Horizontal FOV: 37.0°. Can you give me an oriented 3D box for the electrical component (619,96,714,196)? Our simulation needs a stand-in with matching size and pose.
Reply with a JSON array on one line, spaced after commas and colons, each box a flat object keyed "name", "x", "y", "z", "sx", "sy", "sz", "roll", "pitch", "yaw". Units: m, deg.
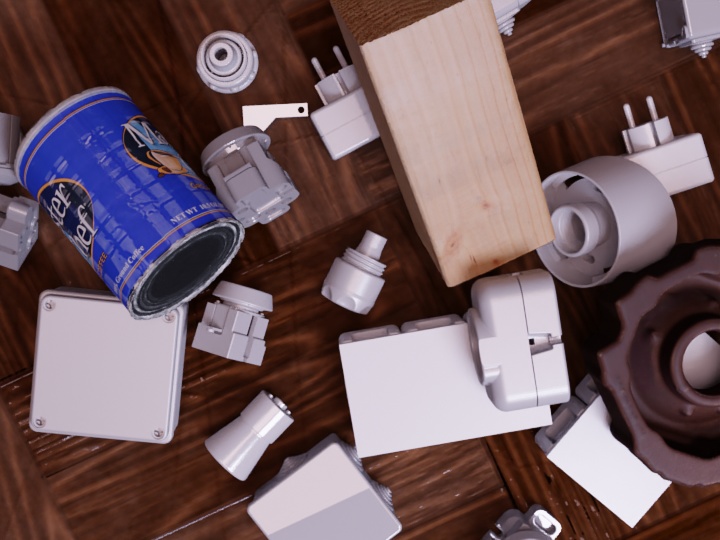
[{"name": "electrical component", "x": 0.227, "y": -0.095, "z": 0.836, "sx": 0.066, "sy": 0.047, "sz": 0.076, "roll": -19, "pitch": 95, "yaw": 0}]

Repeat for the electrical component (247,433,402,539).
[{"name": "electrical component", "x": -0.028, "y": 0.189, "z": 0.851, "sx": 0.100, "sy": 0.048, "sz": 0.099, "roll": -37, "pitch": 95, "yaw": 1}]

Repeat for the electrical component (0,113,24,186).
[{"name": "electrical component", "x": -0.291, "y": -0.091, "z": 0.804, "sx": 0.080, "sy": 0.080, "sz": 0.051, "roll": 3, "pitch": 90, "yaw": -2}]

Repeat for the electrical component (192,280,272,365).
[{"name": "electrical component", "x": -0.096, "y": 0.040, "z": 0.834, "sx": 0.048, "sy": 0.066, "sz": 0.055, "roll": 14, "pitch": 85, "yaw": 32}]

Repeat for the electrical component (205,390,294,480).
[{"name": "electrical component", "x": -0.084, "y": 0.127, "z": 0.848, "sx": 0.044, "sy": 0.044, "sz": 0.065, "roll": 44, "pitch": 87, "yaw": -5}]

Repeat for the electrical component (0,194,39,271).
[{"name": "electrical component", "x": -0.279, "y": -0.034, "z": 0.820, "sx": 0.055, "sy": 0.066, "sz": 0.048, "roll": 20, "pitch": 49, "yaw": -2}]

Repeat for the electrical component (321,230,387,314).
[{"name": "electrical component", "x": 0.000, "y": 0.000, "z": 0.839, "sx": 0.043, "sy": 0.043, "sz": 0.062, "roll": 26, "pitch": 92, "yaw": -4}]

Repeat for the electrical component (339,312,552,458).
[{"name": "electrical component", "x": 0.064, "y": 0.084, "z": 0.838, "sx": 0.150, "sy": 0.061, "sz": 0.089, "roll": -10, "pitch": 95, "yaw": -1}]

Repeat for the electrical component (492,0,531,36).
[{"name": "electrical component", "x": 0.098, "y": -0.225, "z": 0.814, "sx": 0.061, "sy": 0.061, "sz": 0.096, "roll": -30, "pitch": 95, "yaw": 1}]

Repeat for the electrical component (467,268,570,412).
[{"name": "electrical component", "x": 0.112, "y": 0.051, "z": 0.777, "sx": 0.059, "sy": 0.053, "sz": 0.095, "roll": -9, "pitch": 95, "yaw": -1}]

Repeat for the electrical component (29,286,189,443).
[{"name": "electrical component", "x": -0.192, "y": 0.072, "z": 0.831, "sx": 0.109, "sy": 0.056, "sz": 0.108, "roll": 6, "pitch": 95, "yaw": -2}]

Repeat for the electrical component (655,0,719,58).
[{"name": "electrical component", "x": 0.263, "y": -0.211, "z": 0.820, "sx": 0.061, "sy": 0.061, "sz": 0.096, "roll": -13, "pitch": 95, "yaw": -1}]

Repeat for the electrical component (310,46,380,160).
[{"name": "electrical component", "x": -0.010, "y": -0.133, "z": 0.825, "sx": 0.066, "sy": 0.047, "sz": 0.076, "roll": -28, "pitch": 95, "yaw": 0}]

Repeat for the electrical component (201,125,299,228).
[{"name": "electrical component", "x": -0.086, "y": -0.072, "z": 0.817, "sx": 0.058, "sy": 0.078, "sz": 0.057, "roll": -30, "pitch": 76, "yaw": 5}]

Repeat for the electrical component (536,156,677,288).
[{"name": "electrical component", "x": 0.181, "y": -0.035, "z": 0.817, "sx": 0.064, "sy": 0.099, "sz": 0.099, "roll": -16, "pitch": 96, "yaw": -35}]

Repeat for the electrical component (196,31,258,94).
[{"name": "electrical component", "x": -0.102, "y": -0.159, "z": 0.812, "sx": 0.048, "sy": 0.062, "sz": 0.048, "roll": 0, "pitch": 95, "yaw": -2}]

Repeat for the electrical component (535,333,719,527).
[{"name": "electrical component", "x": 0.222, "y": 0.110, "z": 0.846, "sx": 0.089, "sy": 0.061, "sz": 0.150, "roll": 40, "pitch": 92, "yaw": -5}]

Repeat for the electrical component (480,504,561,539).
[{"name": "electrical component", "x": 0.129, "y": 0.229, "z": 0.855, "sx": 0.058, "sy": 0.057, "sz": 0.078, "roll": 40, "pitch": 92, "yaw": -5}]
